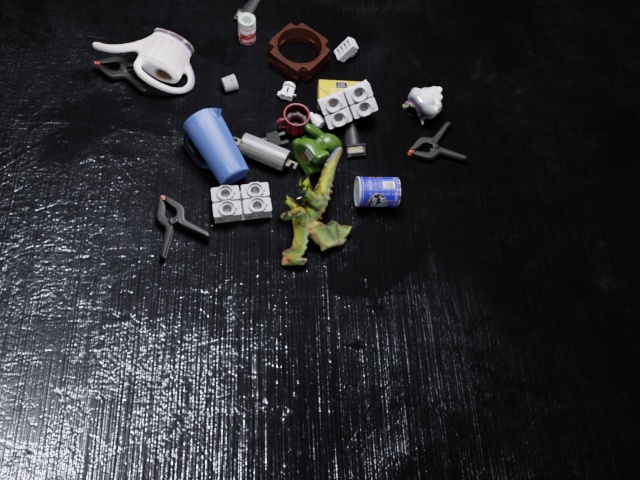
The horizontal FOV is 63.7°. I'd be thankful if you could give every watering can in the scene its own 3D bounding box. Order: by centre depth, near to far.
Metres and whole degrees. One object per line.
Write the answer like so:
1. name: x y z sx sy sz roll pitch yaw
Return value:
1. watering can: -0.592 -0.658 1.817 0.345 0.103 0.229 28 62 -21

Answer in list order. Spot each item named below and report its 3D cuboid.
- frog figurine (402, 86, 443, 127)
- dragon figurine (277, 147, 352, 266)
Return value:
1. frog figurine: 0.399 -0.519 1.902 0.160 0.120 0.139 -40 58 -8
2. dragon figurine: 0.005 -0.084 1.670 0.414 0.122 0.240 -47 112 -13
